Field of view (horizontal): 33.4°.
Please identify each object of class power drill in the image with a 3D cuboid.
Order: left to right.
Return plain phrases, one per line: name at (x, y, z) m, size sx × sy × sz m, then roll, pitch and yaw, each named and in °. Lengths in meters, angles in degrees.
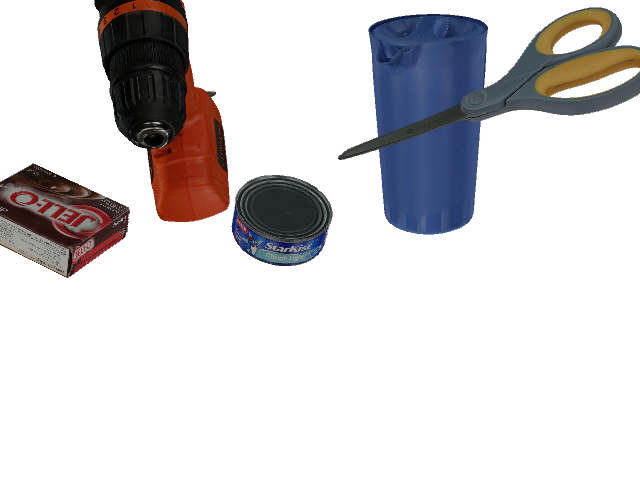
power drill at (-0.099, -0.093, 0.686) m, size 0.057 × 0.184 × 0.187 m, roll -8°, pitch -33°, yaw -1°

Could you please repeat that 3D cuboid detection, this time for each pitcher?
pitcher at (0.133, -0.139, 1.250) m, size 0.149 × 0.243 × 0.145 m, roll -5°, pitch 26°, yaw -3°

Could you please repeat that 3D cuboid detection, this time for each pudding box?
pudding box at (-0.244, -0.020, 0.960) m, size 0.113 × 0.039 × 0.089 m, roll 22°, pitch 31°, yaw 16°

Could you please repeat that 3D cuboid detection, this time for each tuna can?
tuna can at (-0.035, -0.017, 0.936) m, size 0.086 × 0.034 × 0.086 m, roll 8°, pitch 42°, yaw -7°

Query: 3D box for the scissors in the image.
scissors at (0.110, -0.101, 0.685) m, size 0.202 × 0.096 × 0.016 m, roll -8°, pitch -43°, yaw 25°
